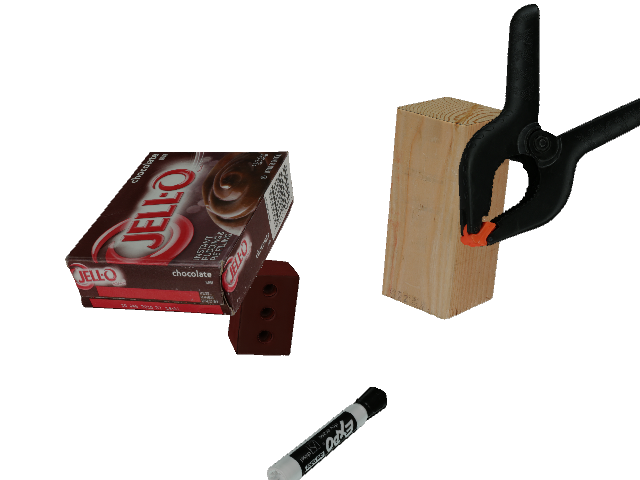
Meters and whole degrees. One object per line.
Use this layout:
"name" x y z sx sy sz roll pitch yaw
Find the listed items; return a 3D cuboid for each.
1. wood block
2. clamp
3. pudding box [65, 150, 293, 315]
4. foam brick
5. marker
"wood block" 0.132 -0.036 1.115 0.090 0.206 0.090 21 27 39
"clamp" 0.158 -0.065 0.735 0.120 0.171 0.039 24 -4 1
"pudding box" -0.073 -0.007 0.586 0.090 0.039 0.113 2 34 18
"foam brick" -0.053 0.060 0.983 0.053 0.078 0.051 3 13 -14
"marker" 0.008 0.136 0.749 0.020 0.020 0.120 0 22 42
